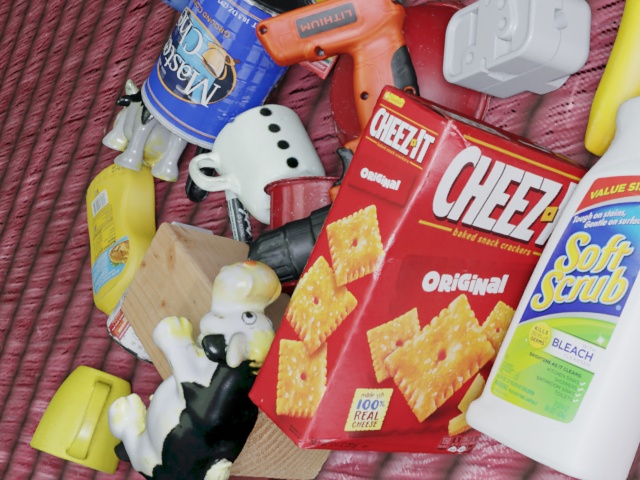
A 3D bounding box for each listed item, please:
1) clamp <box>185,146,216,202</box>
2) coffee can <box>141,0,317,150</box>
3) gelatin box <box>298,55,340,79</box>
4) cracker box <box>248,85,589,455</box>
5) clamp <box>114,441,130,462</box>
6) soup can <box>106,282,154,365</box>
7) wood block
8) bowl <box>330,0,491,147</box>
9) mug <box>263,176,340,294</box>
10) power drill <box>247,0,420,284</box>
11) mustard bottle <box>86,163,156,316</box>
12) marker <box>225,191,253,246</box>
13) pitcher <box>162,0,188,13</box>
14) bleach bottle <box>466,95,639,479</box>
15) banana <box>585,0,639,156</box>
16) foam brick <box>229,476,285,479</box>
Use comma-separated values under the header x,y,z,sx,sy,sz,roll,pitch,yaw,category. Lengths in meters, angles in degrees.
x,y,z,sx,sy,sz,roll,pitch,yaw,category
-0.082,-0.122,1.019,0.120,0.039,0.171,2,86,44,clamp
-0.078,-0.161,0.915,0.140,0.102,0.103,-55,42,30,coffee can
0.016,-0.179,0.889,0.073,0.030,0.089,-57,5,21,gelatin box
0.071,0.030,0.674,0.072,0.163,0.214,37,108,46,cracker box
-0.121,0.147,0.978,0.210,0.036,0.164,14,91,49,clamp
-0.137,0.052,0.954,0.102,0.068,0.069,-55,41,10,soup can
-0.067,0.083,0.829,0.206,0.090,0.090,47,115,46,wood block
0.057,-0.118,0.830,0.162,0.055,0.162,-21,63,47,bowl
-0.006,0.001,0.844,0.117,0.093,0.081,-13,74,54,mug
0.016,-0.073,0.759,0.184,0.057,0.187,-17,92,7,power drill
-0.202,0.019,1.103,0.096,0.058,0.191,-36,52,40,mustard bottle
-0.073,-0.019,0.963,0.020,0.020,0.121,-18,80,47,marker
-0.081,-0.331,1.008,0.243,0.144,0.149,-51,50,24,pitcher
0.175,0.011,0.637,0.103,0.068,0.251,21,92,51,bleach bottle
0.204,-0.152,0.677,0.070,0.037,0.198,158,122,-69,banana
-0.059,0.166,0.860,0.078,0.052,0.051,41,115,18,foam brick
